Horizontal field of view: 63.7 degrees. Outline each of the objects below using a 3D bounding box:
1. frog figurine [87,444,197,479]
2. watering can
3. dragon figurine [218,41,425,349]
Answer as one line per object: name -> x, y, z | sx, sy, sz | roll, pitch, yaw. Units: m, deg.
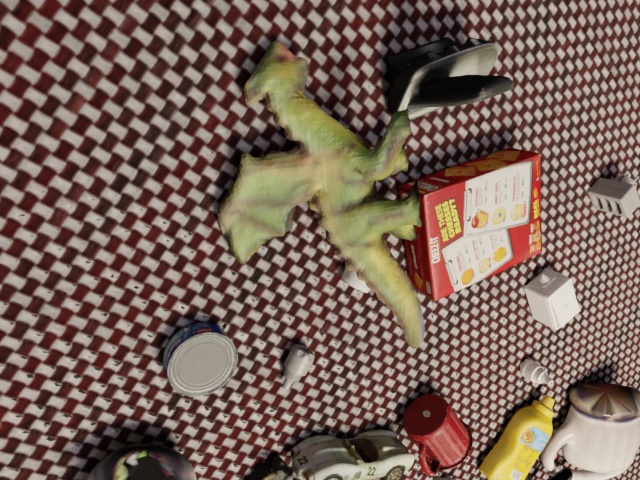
frog figurine -> -0.225, 0.323, 0.624 | 0.138, 0.125, 0.156 | -8, 146, -35
watering can -> 0.627, 0.402, 1.075 | 0.348, 0.105, 0.221 | -4, 110, -9
dragon figurine -> 0.002, -0.031, 0.623 | 0.243, 0.124, 0.405 | -7, 105, 0
